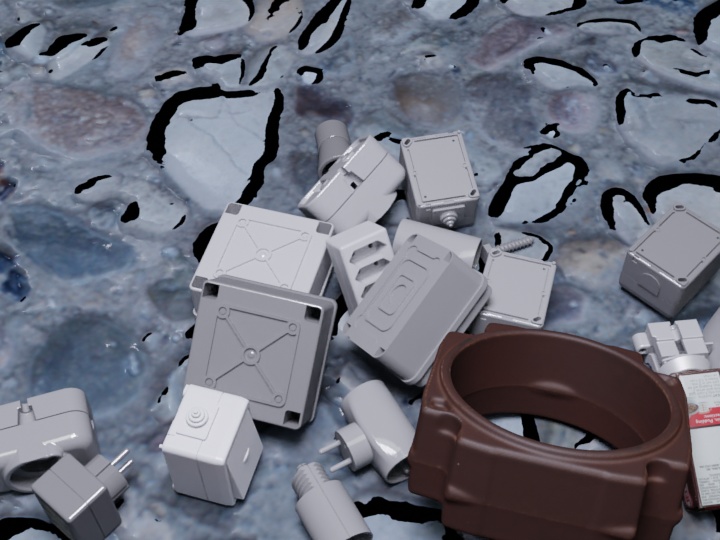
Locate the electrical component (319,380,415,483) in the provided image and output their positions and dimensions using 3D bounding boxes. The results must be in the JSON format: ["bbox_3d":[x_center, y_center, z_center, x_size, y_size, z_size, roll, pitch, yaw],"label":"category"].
[{"bbox_3d":[0.005,0.142,0.894,0.079,0.043,0.077,-24,57,-17],"label":"electrical component"}]

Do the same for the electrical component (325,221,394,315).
[{"bbox_3d":[0.000,0.000,0.985,0.047,0.083,0.076,-25,22,-16],"label":"electrical component"}]

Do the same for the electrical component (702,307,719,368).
[{"bbox_3d":[0.360,0.059,0.952,0.099,0.064,0.099,7,43,-6],"label":"electrical component"}]

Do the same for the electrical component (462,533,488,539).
[{"bbox_3d":[0.102,0.195,0.841,0.043,0.062,0.043,-1,54,1],"label":"electrical component"}]

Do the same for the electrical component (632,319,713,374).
[{"bbox_3d":[0.277,0.077,0.937,0.066,0.048,0.055,-5,46,-3],"label":"electrical component"}]

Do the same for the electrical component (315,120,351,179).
[{"bbox_3d":[-0.025,-0.121,1.092,0.044,0.044,0.065,-8,49,-5],"label":"electrical component"}]

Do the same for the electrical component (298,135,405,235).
[{"bbox_3d":[-0.005,-0.075,1.030,0.059,0.054,0.095,44,79,-14],"label":"electrical component"}]

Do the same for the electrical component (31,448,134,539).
[{"bbox_3d":[-0.211,0.174,0.860,0.047,0.065,0.077,34,61,23],"label":"electrical component"}]

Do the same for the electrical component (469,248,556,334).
[{"bbox_3d":[0.138,0.029,0.968,0.062,0.061,0.096,13,47,10],"label":"electrical component"}]

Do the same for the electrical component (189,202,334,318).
[{"bbox_3d":[-0.087,0.002,0.991,0.109,0.056,0.108,12,54,10],"label":"electrical component"}]

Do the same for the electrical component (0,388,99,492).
[{"bbox_3d":[-0.268,0.144,0.890,0.095,0.053,0.059,-14,54,-10],"label":"electrical component"}]

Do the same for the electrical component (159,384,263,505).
[{"bbox_3d":[-0.117,0.139,0.865,0.061,0.096,0.061,13,54,10],"label":"electrical component"}]

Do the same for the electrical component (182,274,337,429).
[{"bbox_3d":[-0.085,0.068,0.909,0.109,0.056,0.108,13,96,10],"label":"electrical component"}]

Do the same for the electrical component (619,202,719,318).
[{"bbox_3d":[0.293,-0.010,0.991,0.062,0.061,0.096,38,62,25],"label":"electrical component"}]

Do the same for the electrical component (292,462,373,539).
[{"bbox_3d":[-0.028,0.189,0.859,0.043,0.043,0.081,-25,57,-16],"label":"electrical component"}]

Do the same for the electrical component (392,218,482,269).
[{"bbox_3d":[0.066,-0.005,1.002,0.077,0.043,0.079,15,55,12],"label":"electrical component"}]

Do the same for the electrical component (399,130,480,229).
[{"bbox_3d":[0.077,-0.078,1.049,0.062,0.061,0.096,-9,62,-6],"label":"electrical component"}]

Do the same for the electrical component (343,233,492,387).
[{"bbox_3d":[0.050,0.035,0.926,0.113,0.057,0.078,-54,32,-3],"label":"electrical component"}]
